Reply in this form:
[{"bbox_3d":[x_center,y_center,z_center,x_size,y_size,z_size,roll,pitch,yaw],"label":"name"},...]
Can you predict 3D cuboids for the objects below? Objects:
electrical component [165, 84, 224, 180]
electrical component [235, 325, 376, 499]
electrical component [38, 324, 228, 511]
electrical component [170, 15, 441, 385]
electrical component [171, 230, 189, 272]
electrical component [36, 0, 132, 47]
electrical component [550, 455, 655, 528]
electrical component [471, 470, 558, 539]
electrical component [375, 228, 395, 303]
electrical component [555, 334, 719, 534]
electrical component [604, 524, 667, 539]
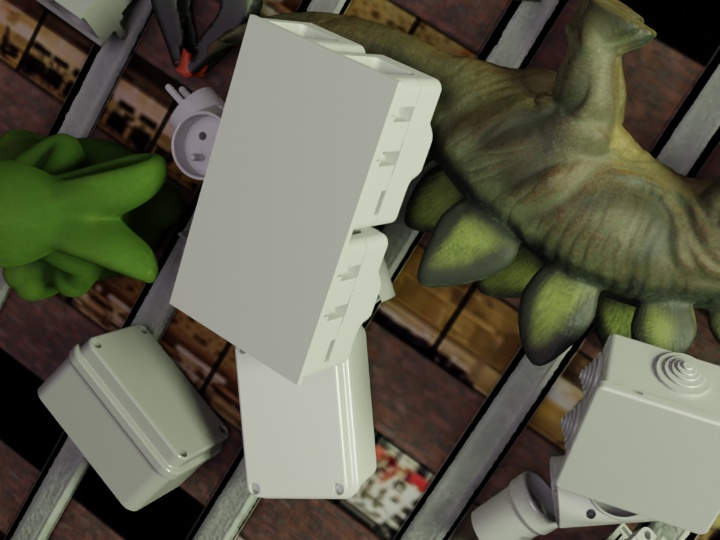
[{"bbox_3d":[-0.099,-0.094,0.713,0.044,0.077,0.079,-45,80,16],"label":"electrical component"},{"bbox_3d":[-0.036,0.093,0.719,0.078,0.057,0.113,-4,93,18],"label":"electrical component"},{"bbox_3d":[-0.156,0.099,0.748,0.057,0.078,0.113,-44,81,19],"label":"electrical component"},{"bbox_3d":[-0.033,-0.043,0.640,0.105,0.060,0.186,29,112,26],"label":"electrical component"},{"bbox_3d":[-0.092,-0.015,0.735,0.066,0.048,0.055,35,112,13],"label":"electrical component"},{"bbox_3d":[-0.212,-0.220,0.746,0.121,0.078,0.063,36,83,12],"label":"electrical component"},{"bbox_3d":[0.156,0.115,0.661,0.077,0.044,0.079,-5,72,5],"label":"electrical component"},{"bbox_3d":[0.100,0.157,0.689,0.046,0.040,0.040,-38,82,23],"label":"electrical component"},{"bbox_3d":[0.000,0.000,0.709,0.040,0.040,0.046,-17,95,19],"label":"electrical component"},{"bbox_3d":[0.164,0.089,0.594,0.100,0.048,0.099,17,132,7],"label":"electrical component"},{"bbox_3d":[0.157,0.188,0.649,0.042,0.081,0.064,51,143,7],"label":"electrical component"}]
